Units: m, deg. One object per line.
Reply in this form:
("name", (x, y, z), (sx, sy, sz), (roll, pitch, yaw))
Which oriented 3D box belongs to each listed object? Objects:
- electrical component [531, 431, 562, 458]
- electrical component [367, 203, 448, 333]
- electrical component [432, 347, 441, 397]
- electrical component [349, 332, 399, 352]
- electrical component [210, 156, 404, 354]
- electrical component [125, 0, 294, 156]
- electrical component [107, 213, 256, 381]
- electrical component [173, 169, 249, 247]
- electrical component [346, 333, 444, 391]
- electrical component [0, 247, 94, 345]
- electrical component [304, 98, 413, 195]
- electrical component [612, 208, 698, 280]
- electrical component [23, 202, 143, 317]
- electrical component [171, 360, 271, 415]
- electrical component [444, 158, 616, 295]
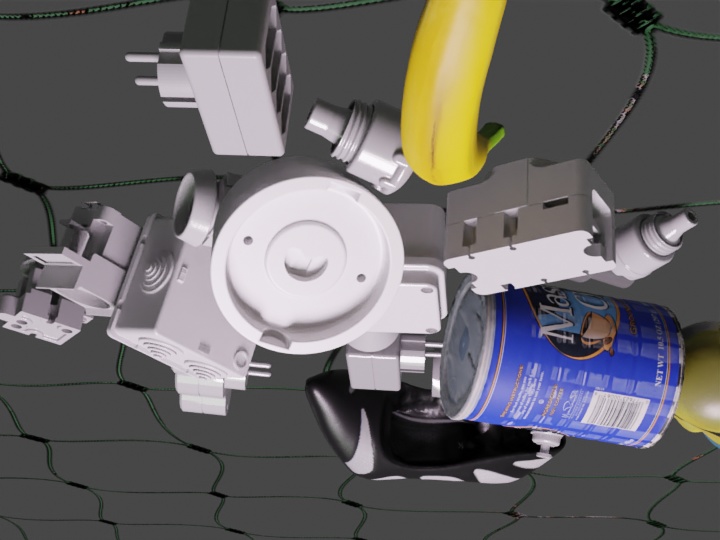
("electrical component", (0.155, 0.113, 0.872), (0.040, 0.078, 0.040), (11, 166, 3))
("electrical component", (0.000, 0.000, 0.699), (0.113, 0.057, 0.078), (1, 152, 8))
("electrical component", (0.094, 0.083, 0.833), (0.077, 0.044, 0.079), (3, -173, 5))
("electrical component", (0.006, 0.027, 0.763), (0.045, 0.045, 0.055), (3, 152, 5))
("electrical component", (-0.034, -0.013, 0.617), (0.108, 0.060, 0.108), (-5, 116, -10))
("electrical component", (-0.078, -0.099, 0.535), (0.076, 0.047, 0.083), (2, 152, 6))
("electrical component", (-0.107, 0.019, 0.711), (0.048, 0.099, 0.100), (-1, 155, 41))
("electrical component", (-0.082, -0.035, 0.661), (0.055, 0.048, 0.066), (11, 153, -26))
("electrical component", (0.031, 0.059, 0.816), (0.077, 0.047, 0.065), (3, 152, 5))
("electrical component", (-0.223, 0.017, 0.773), (0.066, 0.055, 0.048), (22, 148, -30))
("electrical component", (0.001, -0.072, 0.578), (0.062, 0.048, 0.048), (23, 149, -11))
("electrical component", (0.180, -0.019, 0.656), (0.035, 0.035, 0.061), (19, 146, -25))
("electrical component", (-0.172, -0.007, 0.708), (0.042, 0.063, 0.081), (3, 156, 39))
("electrical component", (-0.109, 0.077, 0.871), (0.074, 0.052, 0.138), (6, 152, -1))
("electrical component", (0.099, -0.027, 0.630), (0.089, 0.055, 0.050), (-13, 147, 31))
